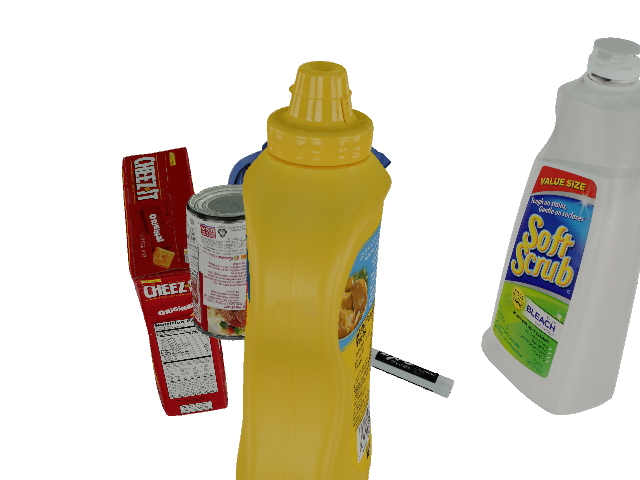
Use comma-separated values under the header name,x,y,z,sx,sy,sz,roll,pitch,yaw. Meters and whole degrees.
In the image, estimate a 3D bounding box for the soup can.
name,x,y,z,sx,sy,sz,roll,pitch,yaw
soup can,-0.067,0.016,0.818,0.068,0.102,0.068,-1,24,0

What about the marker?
name,x,y,z,sx,sy,sz,roll,pitch,yaw
marker,0.072,0.124,1.051,0.121,0.020,0.020,21,5,14

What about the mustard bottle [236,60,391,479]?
name,x,y,z,sx,sy,sz,roll,pitch,yaw
mustard bottle,-0.003,0.022,0.439,0.058,0.192,0.096,8,25,10

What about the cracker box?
name,x,y,z,sx,sy,sz,roll,pitch,yaw
cracker box,-0.143,0.044,1.043,0.072,0.164,0.214,-9,-43,-6

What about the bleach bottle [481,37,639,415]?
name,x,y,z,sx,sy,sz,roll,pitch,yaw
bleach bottle,0.167,-0.012,0.698,0.068,0.251,0.103,-13,34,-23

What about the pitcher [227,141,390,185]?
name,x,y,z,sx,sy,sz,roll,pitch,yaw
pitcher,-0.014,0.005,1.225,0.149,0.243,0.144,10,19,23
